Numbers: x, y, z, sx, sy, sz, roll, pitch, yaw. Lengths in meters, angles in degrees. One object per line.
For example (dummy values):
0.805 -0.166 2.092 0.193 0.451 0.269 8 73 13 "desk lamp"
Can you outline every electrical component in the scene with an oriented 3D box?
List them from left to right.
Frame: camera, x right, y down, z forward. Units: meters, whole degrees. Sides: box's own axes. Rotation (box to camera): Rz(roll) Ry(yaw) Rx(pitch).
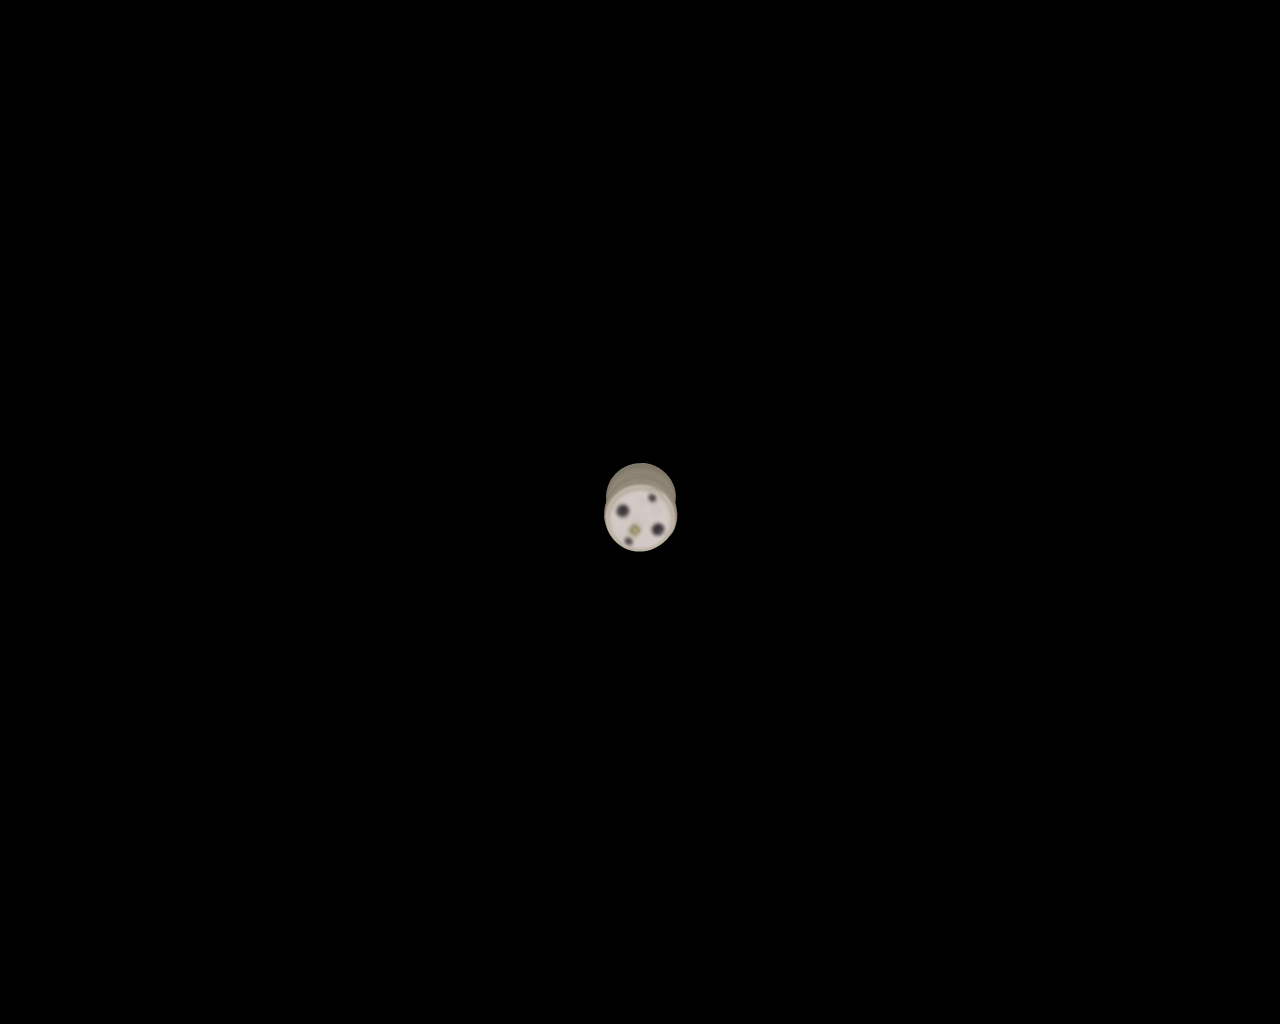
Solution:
0.001 -0.003 0.650 0.045 0.044 0.055 0 16 0 "electrical component"
